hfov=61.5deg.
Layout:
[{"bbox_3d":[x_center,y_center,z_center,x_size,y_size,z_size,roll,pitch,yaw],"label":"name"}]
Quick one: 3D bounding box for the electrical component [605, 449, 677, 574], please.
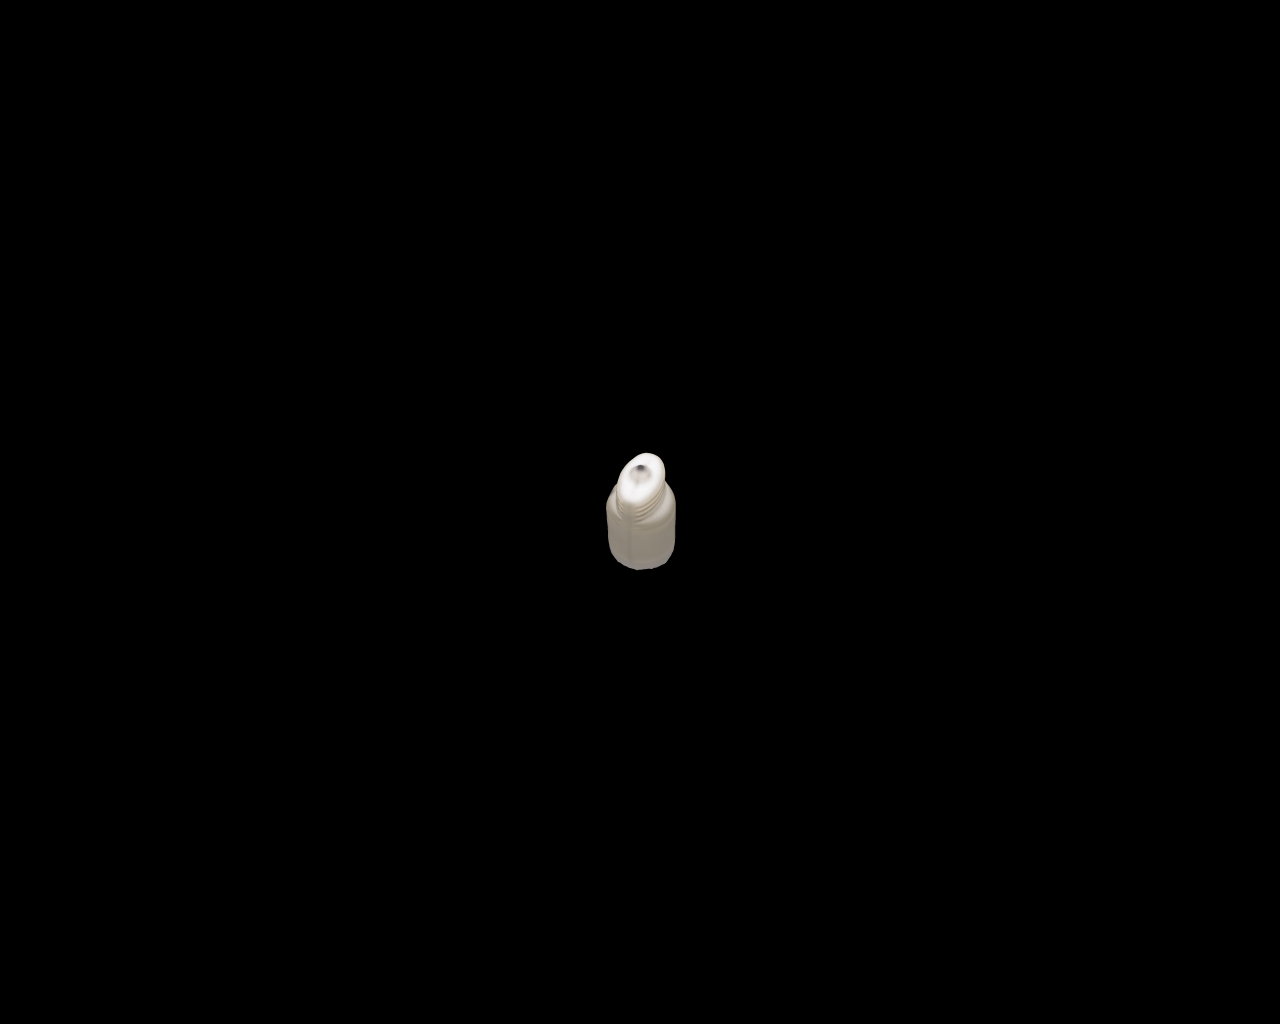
[{"bbox_3d":[0.001,-0.003,0.650,0.043,0.043,0.080,0,-37,0],"label":"electrical component"}]
